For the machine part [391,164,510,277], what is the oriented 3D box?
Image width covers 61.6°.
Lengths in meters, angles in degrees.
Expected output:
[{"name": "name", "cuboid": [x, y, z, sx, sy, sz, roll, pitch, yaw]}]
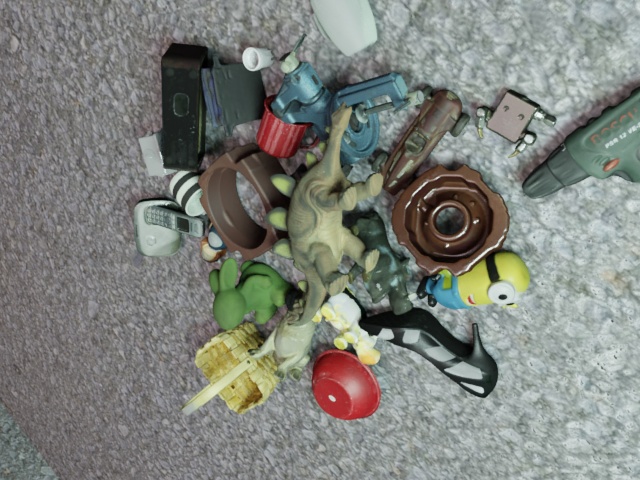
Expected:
[{"name": "machine part", "cuboid": [0.205, -0.030, 0.846, 0.180, 0.056, 0.179, -2, 84, 22]}]

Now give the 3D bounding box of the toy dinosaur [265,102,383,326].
[{"name": "toy dinosaur", "cuboid": [-0.002, -0.003, 0.900, 0.199, 0.105, 0.470, 35, 130, 39]}]

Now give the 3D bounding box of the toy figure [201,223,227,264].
[{"name": "toy figure", "cuboid": [-0.231, 0.004, 1.199, 0.154, 0.058, 0.064, -51, 56, 39]}]

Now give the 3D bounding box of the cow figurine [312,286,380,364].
[{"name": "cow figurine", "cuboid": [0.064, 0.163, 1.053, 0.167, 0.098, 0.068, 48, 140, -11]}]

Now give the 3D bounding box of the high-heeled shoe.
[{"name": "high-heeled shoe", "cuboid": [0.194, 0.208, 0.978, 0.249, 0.086, 0.145, 1, 108, 27]}]

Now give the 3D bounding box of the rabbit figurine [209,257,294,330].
[{"name": "rabbit figurine", "cuboid": [-0.160, 0.112, 1.123, 0.121, 0.170, 0.159, -35, 89, 39]}]

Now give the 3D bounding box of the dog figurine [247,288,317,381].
[{"name": "dog figurine", "cuboid": [-0.041, 0.188, 1.141, 0.121, 0.172, 0.190, 34, 91, 10]}]

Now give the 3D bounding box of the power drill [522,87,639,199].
[{"name": "power drill", "cuboid": [0.420, -0.079, 0.713, 0.207, 0.086, 0.232, 49, 126, 16]}]

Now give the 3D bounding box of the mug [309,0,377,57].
[{"name": "mug", "cuboid": [0.035, -0.345, 0.852, 0.110, 0.081, 0.107, -12, 114, 53]}]

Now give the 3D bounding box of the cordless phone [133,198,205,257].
[{"name": "cordless phone", "cuboid": [-0.338, -0.017, 1.247, 0.184, 0.089, 0.146, 17, 118, 23]}]

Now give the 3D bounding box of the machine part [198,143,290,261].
[{"name": "machine part", "cuboid": [-0.137, -0.074, 1.063, 0.201, 0.087, 0.201, -30, 91, 50]}]

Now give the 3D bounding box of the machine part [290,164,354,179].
[{"name": "machine part", "cuboid": [-0.001, -0.115, 1.002, 0.139, 0.039, 0.084, -23, 91, 40]}]

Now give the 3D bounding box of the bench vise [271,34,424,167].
[{"name": "bench vise", "cuboid": [0.046, -0.219, 0.849, 0.241, 0.129, 0.223, -3, 127, 43]}]

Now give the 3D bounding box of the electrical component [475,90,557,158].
[{"name": "electrical component", "cuboid": [0.278, -0.170, 0.782, 0.102, 0.045, 0.078, 40, 129, 13]}]

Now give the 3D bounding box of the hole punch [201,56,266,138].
[{"name": "hole punch", "cuboid": [-0.174, -0.271, 1.006, 0.092, 0.116, 0.142, 10, 115, 39]}]

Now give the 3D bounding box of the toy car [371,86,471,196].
[{"name": "toy car", "cuboid": [0.155, -0.152, 0.871, 0.089, 0.053, 0.202, 42, 126, 8]}]

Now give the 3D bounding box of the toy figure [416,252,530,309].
[{"name": "toy figure", "cuboid": [0.250, 0.069, 0.884, 0.180, 0.082, 0.089, -9, 78, 43]}]

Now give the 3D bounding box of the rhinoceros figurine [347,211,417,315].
[{"name": "rhinoceros figurine", "cuboid": [0.106, 0.044, 0.960, 0.073, 0.112, 0.190, -35, 75, 60]}]

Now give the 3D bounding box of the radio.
[{"name": "radio", "cuboid": [-0.263, -0.254, 1.048, 0.073, 0.131, 0.229, 3, 118, -7]}]
